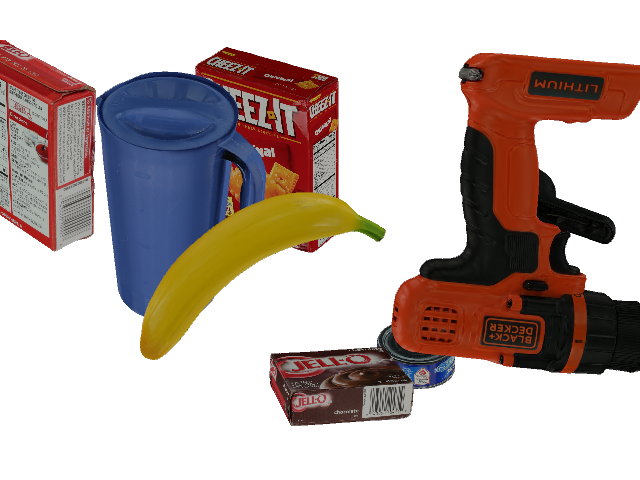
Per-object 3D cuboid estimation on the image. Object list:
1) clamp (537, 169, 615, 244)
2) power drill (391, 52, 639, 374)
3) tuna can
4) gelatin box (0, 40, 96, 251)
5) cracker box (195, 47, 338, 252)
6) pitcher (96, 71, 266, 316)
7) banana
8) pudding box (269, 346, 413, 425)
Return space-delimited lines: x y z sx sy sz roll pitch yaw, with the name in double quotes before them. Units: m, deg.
"clamp" 0.199 -0.032 0.995 0.120 0.039 0.171 -3 33 0
"power drill" 0.142 -0.013 0.632 0.184 0.188 0.057 5 8 -5
"tuna can" 0.103 0.122 1.150 0.086 0.034 0.086 0 29 0
"gelatin box" -0.150 -0.050 0.554 0.073 0.089 0.030 29 37 30
"cracker box" -0.063 -0.106 1.280 0.164 0.214 0.072 20 40 27
"pitcher" -0.144 -0.033 1.075 0.144 0.243 0.149 -8 43 -17
"banana" -0.055 0.017 0.750 0.198 0.069 0.037 -27 14 8
"pudding box" 0.017 0.129 0.959 0.113 0.039 0.090 0 16 -14
